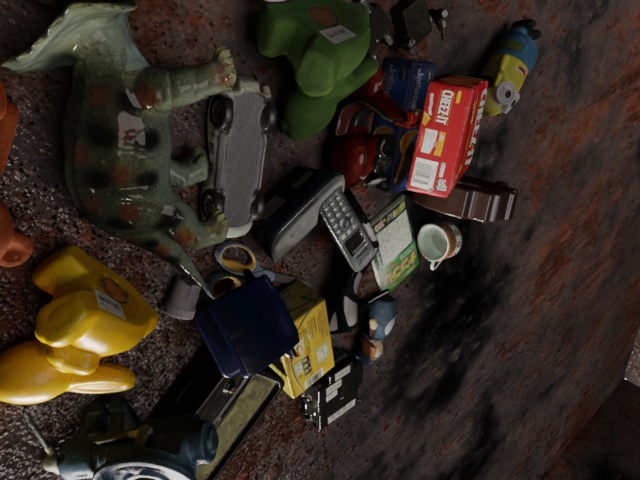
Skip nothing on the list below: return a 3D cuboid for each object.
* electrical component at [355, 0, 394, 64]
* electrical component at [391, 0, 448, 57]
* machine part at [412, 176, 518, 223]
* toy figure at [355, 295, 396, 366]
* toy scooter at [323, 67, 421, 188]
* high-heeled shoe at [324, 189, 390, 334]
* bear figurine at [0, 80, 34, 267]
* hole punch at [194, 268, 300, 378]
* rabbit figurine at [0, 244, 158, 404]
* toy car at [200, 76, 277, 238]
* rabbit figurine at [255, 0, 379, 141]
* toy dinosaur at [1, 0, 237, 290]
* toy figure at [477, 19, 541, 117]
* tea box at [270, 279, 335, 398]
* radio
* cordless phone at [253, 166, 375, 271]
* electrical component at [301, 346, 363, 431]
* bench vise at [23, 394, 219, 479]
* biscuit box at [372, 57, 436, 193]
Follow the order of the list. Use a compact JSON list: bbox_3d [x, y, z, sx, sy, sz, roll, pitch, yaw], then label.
[{"bbox_3d":[0.069,-0.293,0.754,0.063,0.021,0.094,-57,139,-3],"label":"electrical component"},{"bbox_3d":[0.147,-0.320,0.799,0.102,0.045,0.078,-40,136,-23],"label":"electrical component"},{"bbox_3d":[0.255,-0.080,0.949,0.179,0.180,0.056,-8,113,-42],"label":"machine part"},{"bbox_3d":[0.102,0.177,1.019,0.064,0.058,0.154,0,112,-38],"label":"toy figure"},{"bbox_3d":[0.076,-0.149,0.756,0.075,0.135,0.183,-9,118,-44],"label":"toy scooter"},{"bbox_3d":[0.027,0.042,0.879,0.145,0.086,0.248,-24,116,-4],"label":"high-heeled shoe"},{"bbox_3d":[-0.309,-0.046,0.440,0.120,0.132,0.195,-6,111,-26],"label":"bear figurine"},{"bbox_3d":[-0.090,0.112,0.708,0.116,0.092,0.142,-28,88,-25],"label":"hole punch"},{"bbox_3d":[-0.277,0.111,0.589,0.173,0.122,0.162,-42,147,0],"label":"rabbit figurine"},{"bbox_3d":[-0.104,-0.099,0.665,0.073,0.056,0.201,-5,114,-36],"label":"toy car"},{"bbox_3d":[-0.007,-0.209,0.673,0.159,0.121,0.170,-44,164,-36],"label":"rabbit figurine"},{"bbox_3d":[-0.192,-0.087,0.539,0.192,0.131,0.404,-9,122,-25],"label":"toy dinosaur"},{"bbox_3d":[0.334,-0.305,0.968,0.082,0.089,0.180,28,80,-22],"label":"toy figure"},{"bbox_3d":[-0.039,0.159,0.852,0.098,0.068,0.169,-32,135,-28],"label":"tea box"},{"bbox_3d":[-0.169,0.264,0.785,0.229,0.073,0.131,-54,138,-9],"label":"radio"},{"bbox_3d":[-0.002,-0.002,0.768,0.146,0.089,0.184,-46,125,-17],"label":"cordless phone"},{"bbox_3d":[0.022,0.265,0.989,0.115,0.058,0.134,-24,127,-37],"label":"electrical component"},{"bbox_3d":[-0.233,0.286,0.605,0.224,0.241,0.128,-1,129,1],"label":"bench vise"},{"bbox_3d":[0.123,-0.179,0.842,0.063,0.059,0.202,-13,120,-40],"label":"biscuit box"}]
